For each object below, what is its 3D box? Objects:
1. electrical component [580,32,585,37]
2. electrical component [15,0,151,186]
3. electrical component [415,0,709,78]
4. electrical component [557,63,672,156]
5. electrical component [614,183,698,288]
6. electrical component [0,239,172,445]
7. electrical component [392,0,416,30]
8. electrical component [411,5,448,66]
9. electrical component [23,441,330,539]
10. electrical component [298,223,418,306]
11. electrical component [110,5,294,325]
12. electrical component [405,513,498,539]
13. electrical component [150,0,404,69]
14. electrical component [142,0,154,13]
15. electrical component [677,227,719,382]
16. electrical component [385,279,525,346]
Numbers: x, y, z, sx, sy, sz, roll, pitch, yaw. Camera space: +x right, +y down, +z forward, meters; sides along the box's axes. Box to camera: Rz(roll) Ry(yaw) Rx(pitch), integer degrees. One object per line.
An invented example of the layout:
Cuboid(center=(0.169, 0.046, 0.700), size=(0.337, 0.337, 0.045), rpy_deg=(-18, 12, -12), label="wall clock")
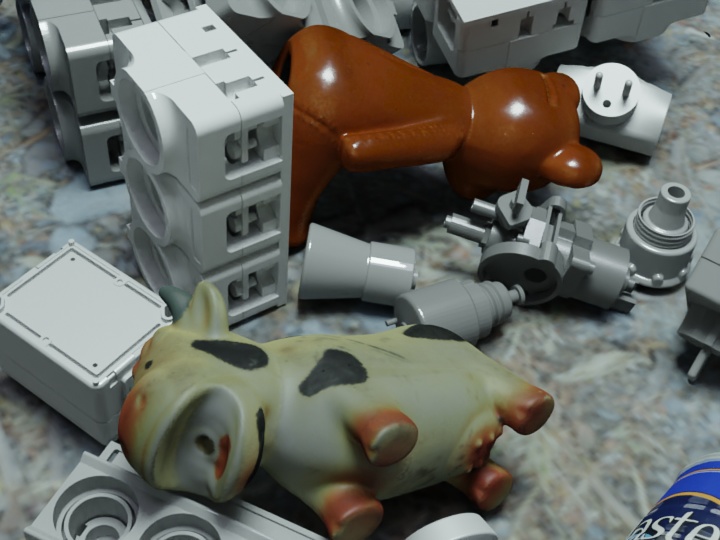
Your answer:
Cuboid(center=(0.181, -0.224, 0.822), size=(0.108, 0.060, 0.108), rpy_deg=(0, 54, 0), label="electrical component")
Cuboid(center=(-0.182, -0.154, 0.696), size=(0.060, 0.105, 0.186), rpy_deg=(-15, 50, -18), label="electrical component")
Cuboid(center=(0.135, -0.203, 0.732), size=(0.186, 0.060, 0.105), rpy_deg=(-16, 58, -10), label="electrical component")
Cuboid(center=(0.164, -0.112, 0.710), size=(0.077, 0.079, 0.044), rpy_deg=(18, 81, 11), label="electrical component")
Cuboid(center=(0.179, -0.023, 0.637), size=(0.048, 0.062, 0.048), rpy_deg=(3, 47, -3), label="electrical component")
Cuboid(center=(-0.133, 0.042, 0.548), size=(0.096, 0.061, 0.062), rpy_deg=(30, 52, 21), label="electrical component")
Cuboid(center=(0.001, -0.198, 0.796), size=(0.077, 0.044, 0.079), rpy_deg=(13, 47, 6), label="electrical component")
Cuboid(center=(0.075, -0.186, 0.792), size=(0.077, 0.043, 0.079), rpy_deg=(-7, 48, -12), label="electrical component")
Cuboid(center=(-0.076, 0.135, 0.464), size=(0.121, 0.063, 0.078), rpy_deg=(21, 49, 14), label="electrical component")
Cuboid(center=(0.000, 0.000, 0.614), size=(0.065, 0.044, 0.044), rpy_deg=(9, 47, -3), label="electrical component")
Cuboid(center=(-0.087, -0.049, 0.575), size=(0.062, 0.150, 0.089), rpy_deg=(-24, 53, -26), label="electrical component")
Cuboid(center=(0.046, 0.143, 0.481), size=(0.066, 0.048, 0.055), rpy_deg=(-13, 57, -17), label="electrical component")
Cuboid(center=(-0.052, -0.187, 0.678), size=(0.186, 0.060, 0.105), rpy_deg=(-7, 76, -57), label="electrical component")
Cuboid(center=(-0.120, -0.217, 0.739), size=(0.057, 0.113, 0.078), rpy_deg=(-19, 82, 13), label="electrical component")
Cuboid(center=(0.200, 0.027, 0.590), size=(0.047, 0.083, 0.075), rpy_deg=(29, 89, 21), label="electrical component")
Cuboid(center=(0.055, 0.024, 0.596), size=(0.078, 0.040, 0.040), rpy_deg=(-17, 51, -20), label="electrical component")
